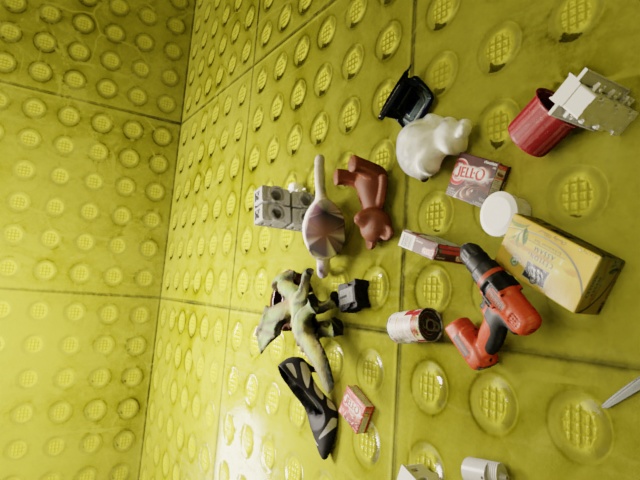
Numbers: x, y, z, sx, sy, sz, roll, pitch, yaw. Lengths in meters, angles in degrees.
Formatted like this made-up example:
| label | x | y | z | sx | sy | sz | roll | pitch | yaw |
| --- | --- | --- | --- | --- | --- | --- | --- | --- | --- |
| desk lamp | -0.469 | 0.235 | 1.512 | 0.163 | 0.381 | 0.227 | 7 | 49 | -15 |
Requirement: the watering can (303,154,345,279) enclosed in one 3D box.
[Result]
| label | x | y | z | sx | sy | sz | roll | pitch | yaw |
| --- | --- | --- | --- | --- | --- | --- | --- | --- | --- |
| watering can | 0.004 | -0.069 | 1.372 | 0.224 | 0.104 | 0.348 | 159 | 109 | -85 |

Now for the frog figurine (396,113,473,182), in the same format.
| label | x | y | z | sx | sy | sz | roll | pitch | yaw |
| --- | --- | --- | --- | --- | --- | --- | --- | --- | --- |
| frog figurine | 0.234 | -0.199 | 1.065 | 0.158 | 0.122 | 0.139 | -24 | 43 | 67 |

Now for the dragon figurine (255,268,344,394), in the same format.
| label | x | y | z | sx | sy | sz | roll | pitch | yaw |
| --- | --- | --- | --- | --- | --- | --- | --- | --- | --- |
| dragon figurine | -0.070 | 0.229 | 1.349 | 0.240 | 0.120 | 0.421 | -31 | 41 | 29 |
